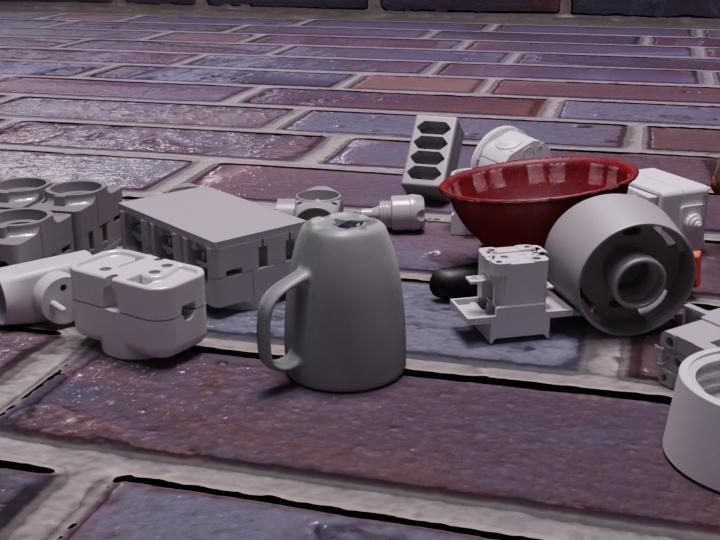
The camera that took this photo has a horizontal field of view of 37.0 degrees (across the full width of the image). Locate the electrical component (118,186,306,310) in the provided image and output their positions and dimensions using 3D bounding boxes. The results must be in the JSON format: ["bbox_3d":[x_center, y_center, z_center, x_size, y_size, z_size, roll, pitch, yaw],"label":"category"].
[{"bbox_3d":[-0.123,-0.019,0.892,0.089,0.061,0.150,-16,24,-38],"label":"electrical component"}]

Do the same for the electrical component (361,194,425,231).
[{"bbox_3d":[0.032,-0.055,1.038,0.061,0.035,0.035,-3,19,1],"label":"electrical component"}]

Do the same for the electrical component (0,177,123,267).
[{"bbox_3d":[-0.293,-0.032,0.937,0.105,0.060,0.186,4,19,13],"label":"electrical component"}]

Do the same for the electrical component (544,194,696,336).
[{"bbox_3d":[0.193,-0.003,0.790,0.099,0.099,0.064,-3,25,-9],"label":"electrical component"}]

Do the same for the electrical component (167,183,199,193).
[{"bbox_3d":[-0.178,-0.051,1.014,0.079,0.044,0.077,-4,20,-13],"label":"electrical component"}]

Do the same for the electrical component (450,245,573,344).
[{"bbox_3d":[0.111,0.015,0.787,0.081,0.063,0.042,-4,21,-13],"label":"electrical component"}]

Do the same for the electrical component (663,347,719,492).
[{"bbox_3d":[0.229,0.078,0.606,0.108,0.060,0.108,0,19,0],"label":"electrical component"}]

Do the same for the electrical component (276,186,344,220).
[{"bbox_3d":[-0.057,-0.049,1.006,0.079,0.044,0.077,0,19,2],"label":"electrical component"}]

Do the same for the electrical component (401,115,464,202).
[{"bbox_3d":[0.083,-0.112,1.159,0.047,0.083,0.075,6,-18,20],"label":"electrical component"}]

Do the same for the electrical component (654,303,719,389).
[{"bbox_3d":[0.232,0.057,0.701,0.064,0.042,0.081,-14,23,-26],"label":"electrical component"}]

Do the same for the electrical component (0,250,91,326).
[{"bbox_3d":[-0.232,0.018,0.816,0.077,0.043,0.079,-15,24,-36],"label":"electrical component"}]

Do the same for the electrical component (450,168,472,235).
[{"bbox_3d":[0.108,-0.066,1.038,0.048,0.055,0.066,3,19,9],"label":"electrical component"}]

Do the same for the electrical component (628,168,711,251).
[{"bbox_3d":[0.271,-0.051,0.982,0.061,0.061,0.096,-8,21,-23],"label":"electrical component"}]

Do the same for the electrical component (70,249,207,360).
[{"bbox_3d":[-0.157,0.026,0.765,0.095,0.059,0.054,12,22,32],"label":"electrical component"}]

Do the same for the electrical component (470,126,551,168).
[{"bbox_3d":[0.158,-0.106,1.118,0.080,0.080,0.051,-12,28,-30],"label":"electrical component"}]
